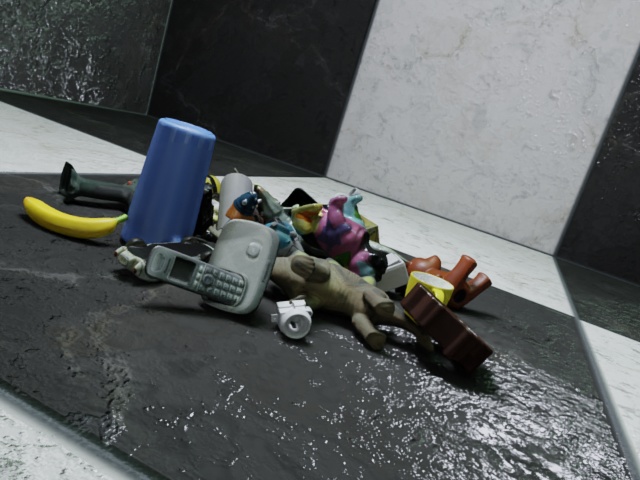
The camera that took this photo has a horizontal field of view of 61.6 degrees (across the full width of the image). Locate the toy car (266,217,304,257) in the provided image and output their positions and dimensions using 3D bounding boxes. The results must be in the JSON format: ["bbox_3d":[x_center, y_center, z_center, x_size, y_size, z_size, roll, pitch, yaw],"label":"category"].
[{"bbox_3d":[-0.085,0.020,1.131,0.103,0.109,0.161,42,4,5],"label":"toy car"}]

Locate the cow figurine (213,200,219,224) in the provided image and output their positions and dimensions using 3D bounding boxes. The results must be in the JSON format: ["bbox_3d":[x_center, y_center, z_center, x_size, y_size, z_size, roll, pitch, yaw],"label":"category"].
[{"bbox_3d":[-0.263,-0.070,1.324,0.167,0.068,0.098,25,8,17],"label":"cow figurine"}]

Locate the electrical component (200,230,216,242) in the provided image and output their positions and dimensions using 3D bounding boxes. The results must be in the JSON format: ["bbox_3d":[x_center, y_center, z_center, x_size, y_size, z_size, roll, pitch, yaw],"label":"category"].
[{"bbox_3d":[-0.241,-0.013,1.212,0.094,0.021,0.063,19,13,2],"label":"electrical component"}]

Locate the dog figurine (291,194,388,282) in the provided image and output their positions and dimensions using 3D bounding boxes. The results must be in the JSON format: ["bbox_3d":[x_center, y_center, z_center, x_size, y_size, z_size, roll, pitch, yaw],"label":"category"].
[{"bbox_3d":[0.043,0.020,1.133,0.192,0.219,0.108,-14,-5,26],"label":"dog figurine"}]

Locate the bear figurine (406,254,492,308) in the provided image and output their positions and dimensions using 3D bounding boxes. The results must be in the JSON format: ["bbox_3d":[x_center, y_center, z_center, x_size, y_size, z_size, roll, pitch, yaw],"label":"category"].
[{"bbox_3d":[0.296,0.081,1.306,0.120,0.132,0.196,43,1,-32],"label":"bear figurine"}]

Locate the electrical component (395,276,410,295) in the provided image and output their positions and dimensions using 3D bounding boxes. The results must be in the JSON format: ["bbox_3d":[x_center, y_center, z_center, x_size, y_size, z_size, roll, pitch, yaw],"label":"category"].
[{"bbox_3d":[0.233,0.120,1.208,0.075,0.047,0.119,8,16,-34],"label":"electrical component"}]

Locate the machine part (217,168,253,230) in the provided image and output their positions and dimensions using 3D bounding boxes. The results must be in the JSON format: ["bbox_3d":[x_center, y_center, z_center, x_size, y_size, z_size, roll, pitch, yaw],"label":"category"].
[{"bbox_3d":[-0.190,-0.067,1.208,0.079,0.079,0.243,13,46,-20],"label":"machine part"}]

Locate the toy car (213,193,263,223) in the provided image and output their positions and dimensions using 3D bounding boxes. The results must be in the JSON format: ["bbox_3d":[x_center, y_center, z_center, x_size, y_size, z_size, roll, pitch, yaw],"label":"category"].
[{"bbox_3d":[-0.211,-0.072,1.439,0.202,0.053,0.089,27,10,22],"label":"toy car"}]

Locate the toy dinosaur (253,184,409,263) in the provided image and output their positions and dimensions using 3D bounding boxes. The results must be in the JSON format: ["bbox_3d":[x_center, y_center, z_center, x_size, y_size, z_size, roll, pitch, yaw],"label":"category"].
[{"bbox_3d":[0.004,-0.007,1.326,0.405,0.131,0.192,20,12,-18],"label":"toy dinosaur"}]

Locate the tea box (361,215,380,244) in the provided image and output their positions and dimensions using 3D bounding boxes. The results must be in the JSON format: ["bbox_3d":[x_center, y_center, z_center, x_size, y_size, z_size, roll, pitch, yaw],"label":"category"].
[{"bbox_3d":[0.093,-0.016,1.467,0.068,0.098,0.170,-17,25,-21],"label":"tea box"}]

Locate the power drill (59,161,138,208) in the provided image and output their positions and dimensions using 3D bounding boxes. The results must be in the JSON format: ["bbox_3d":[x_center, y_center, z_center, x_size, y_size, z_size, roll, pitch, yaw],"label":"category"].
[{"bbox_3d":[-0.480,-0.114,1.230,0.207,0.086,0.232,18,13,-36],"label":"power drill"}]

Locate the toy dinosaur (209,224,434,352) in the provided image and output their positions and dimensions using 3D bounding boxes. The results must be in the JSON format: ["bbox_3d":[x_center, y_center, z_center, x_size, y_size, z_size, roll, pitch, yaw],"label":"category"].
[{"bbox_3d":[-0.009,0.079,0.959,0.472,0.105,0.198,27,6,4],"label":"toy dinosaur"}]

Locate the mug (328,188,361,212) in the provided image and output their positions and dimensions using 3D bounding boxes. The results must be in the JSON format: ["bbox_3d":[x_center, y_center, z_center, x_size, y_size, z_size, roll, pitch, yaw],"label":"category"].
[{"bbox_3d":[0.061,-0.094,1.413,0.081,0.109,0.107,33,9,-13],"label":"mug"}]

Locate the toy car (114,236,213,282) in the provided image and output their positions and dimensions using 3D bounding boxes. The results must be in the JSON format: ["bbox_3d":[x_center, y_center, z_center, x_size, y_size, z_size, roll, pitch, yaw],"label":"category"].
[{"bbox_3d":[-0.254,0.033,0.921,0.074,0.056,0.201,32,19,29],"label":"toy car"}]

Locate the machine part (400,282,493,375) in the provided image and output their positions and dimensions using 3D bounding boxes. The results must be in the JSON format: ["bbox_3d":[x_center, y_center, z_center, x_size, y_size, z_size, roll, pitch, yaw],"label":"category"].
[{"bbox_3d":[0.210,0.145,0.909,0.179,0.056,0.179,43,6,-5],"label":"machine part"}]

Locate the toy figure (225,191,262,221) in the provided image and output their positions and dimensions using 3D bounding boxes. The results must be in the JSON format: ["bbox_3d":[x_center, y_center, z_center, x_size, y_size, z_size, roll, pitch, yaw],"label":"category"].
[{"bbox_3d":[-0.166,-0.029,1.075,0.058,0.154,0.064,20,13,-2],"label":"toy figure"}]

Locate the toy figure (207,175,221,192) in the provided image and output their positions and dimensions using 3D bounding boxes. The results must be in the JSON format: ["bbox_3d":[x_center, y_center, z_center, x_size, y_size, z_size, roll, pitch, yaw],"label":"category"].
[{"bbox_3d":[-0.345,-0.139,1.463,0.082,0.089,0.180,32,16,35],"label":"toy figure"}]

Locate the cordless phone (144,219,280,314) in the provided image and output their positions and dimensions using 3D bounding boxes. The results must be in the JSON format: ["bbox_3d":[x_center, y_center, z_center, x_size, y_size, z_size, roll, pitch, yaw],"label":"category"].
[{"bbox_3d":[-0.165,0.025,0.827,0.184,0.146,0.089,24,-12,-27],"label":"cordless phone"}]

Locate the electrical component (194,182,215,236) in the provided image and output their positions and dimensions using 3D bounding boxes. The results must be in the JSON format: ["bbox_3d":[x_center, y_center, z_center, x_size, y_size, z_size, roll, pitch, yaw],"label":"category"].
[{"bbox_3d":[-0.286,-0.069,1.137,0.115,0.134,0.058,22,34,10],"label":"electrical component"}]

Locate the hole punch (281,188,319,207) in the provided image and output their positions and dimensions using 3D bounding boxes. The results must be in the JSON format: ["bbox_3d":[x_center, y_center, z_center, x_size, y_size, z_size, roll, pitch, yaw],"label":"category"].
[{"bbox_3d":[-0.050,-0.065,1.445,0.142,0.116,0.092,43,5,7],"label":"hole punch"}]
